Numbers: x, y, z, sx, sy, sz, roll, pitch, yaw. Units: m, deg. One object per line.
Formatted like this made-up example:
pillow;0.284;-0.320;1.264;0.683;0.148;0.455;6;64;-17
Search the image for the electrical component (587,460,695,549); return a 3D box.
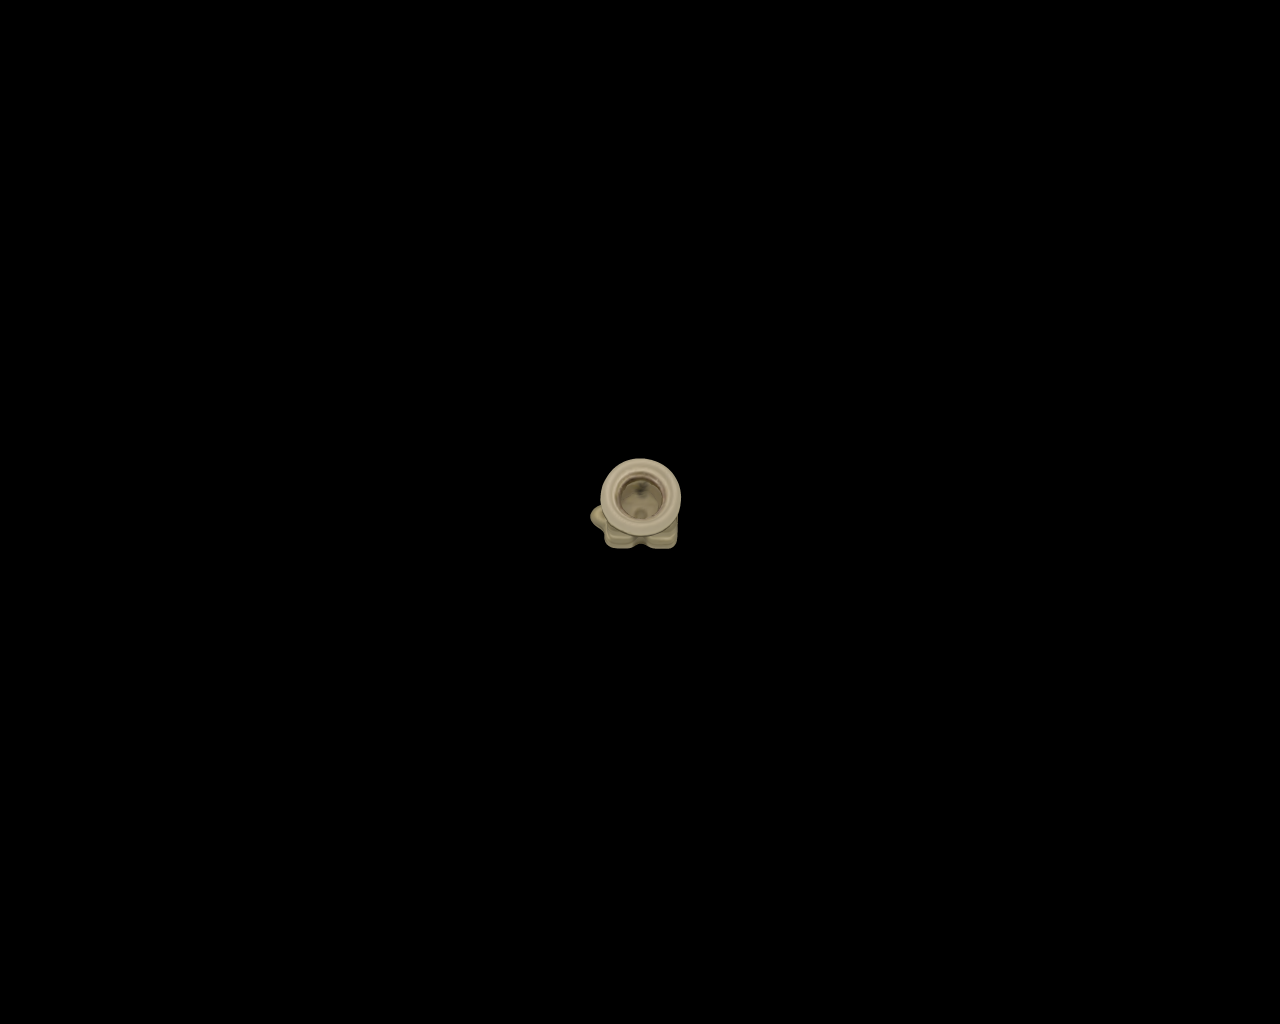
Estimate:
electrical component;0.001;-0.003;0.650;0.066;0.048;0.055;0;-17;0
